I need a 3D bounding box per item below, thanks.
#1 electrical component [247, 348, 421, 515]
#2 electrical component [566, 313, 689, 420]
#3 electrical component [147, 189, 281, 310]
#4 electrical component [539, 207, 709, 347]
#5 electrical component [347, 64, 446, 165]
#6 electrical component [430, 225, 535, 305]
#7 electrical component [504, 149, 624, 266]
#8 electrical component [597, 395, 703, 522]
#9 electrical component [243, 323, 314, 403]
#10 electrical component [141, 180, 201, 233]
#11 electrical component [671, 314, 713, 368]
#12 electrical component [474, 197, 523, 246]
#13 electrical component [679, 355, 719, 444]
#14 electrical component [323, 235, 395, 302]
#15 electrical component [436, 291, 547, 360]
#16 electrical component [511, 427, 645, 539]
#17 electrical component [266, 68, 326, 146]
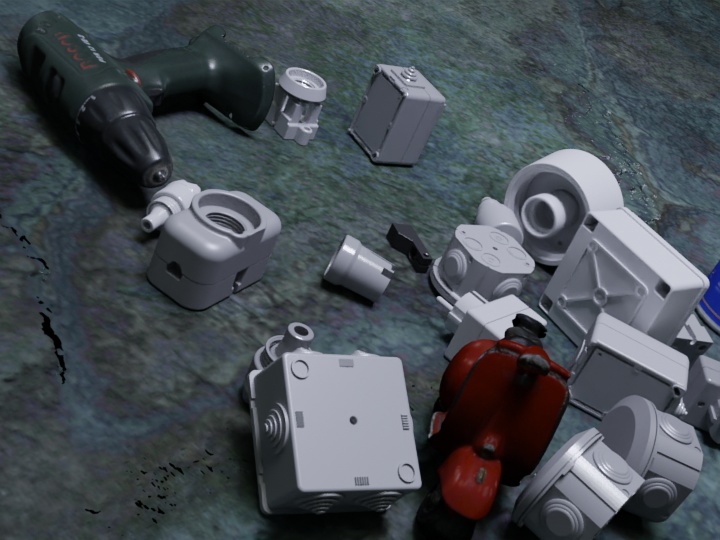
[{"bbox_3d":[-0.015,0.097,0.647,0.100,0.048,0.099,5,64,-30],"label":"electrical component"},{"bbox_3d":[0.216,0.086,0.854,0.096,0.061,0.061,28,30,6],"label":"electrical component"},{"bbox_3d":[-0.104,-0.019,0.788,0.054,0.059,0.095,35,31,16],"label":"electrical component"},{"bbox_3d":[0.222,0.020,0.916,0.056,0.108,0.108,-6,42,-38],"label":"electrical component"},{"bbox_3d":[0.042,-0.160,1.078,0.061,0.096,0.061,0,39,-37],"label":"electrical component"},{"bbox_3d":[0.105,0.001,0.917,0.080,0.051,0.080,18,31,-11],"label":"electrical component"},{"bbox_3d":[0.186,-0.056,1.015,0.060,0.108,0.108,-19,52,-42],"label":"electrical component"},{"bbox_3d":[0.196,0.132,0.752,0.051,0.080,0.080,25,30,-11],"label":"electrical component"},{"bbox_3d":[-0.049,0.063,0.697,0.043,0.062,0.043,19,30,-11],"label":"electrical component"},{"bbox_3d":[-0.146,-0.045,0.823,0.035,0.035,0.061,30,32,9],"label":"electrical component"},{"bbox_3d":[0.279,0.054,0.968,0.066,0.048,0.055,9,41,-26],"label":"electrical component"},{"bbox_3d":[0.128,-0.044,1.014,0.040,0.040,0.078,15,31,-17],"label":"electrical component"},{"bbox_3d":[0.302,0.118,0.881,0.066,0.047,0.076,22,29,-5],"label":"electrical component"},{"bbox_3d":[0.000,0.000,0.856,0.046,0.040,0.040,29,30,-5],"label":"electrical component"},{"bbox_3d":[0.094,0.043,0.849,0.077,0.047,0.066,41,33,26],"label":"electrical component"},{"bbox_3d":[0.139,0.145,0.691,0.051,0.080,0.080,42,34,19],"label":"electrical component"},{"bbox_3d":[-0.062,-0.163,1.048,0.048,0.055,0.066,-5,42,-41],"label":"electrical component"}]
